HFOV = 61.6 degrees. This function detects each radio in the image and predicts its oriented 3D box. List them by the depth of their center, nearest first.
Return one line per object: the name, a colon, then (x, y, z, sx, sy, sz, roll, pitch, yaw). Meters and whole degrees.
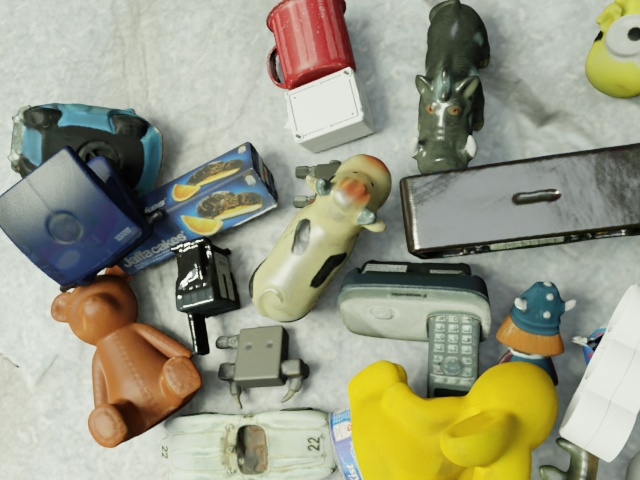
radio: (0.196, -0.029, 0.501, 0.230, 0.131, 0.073, -6, 83, 13)

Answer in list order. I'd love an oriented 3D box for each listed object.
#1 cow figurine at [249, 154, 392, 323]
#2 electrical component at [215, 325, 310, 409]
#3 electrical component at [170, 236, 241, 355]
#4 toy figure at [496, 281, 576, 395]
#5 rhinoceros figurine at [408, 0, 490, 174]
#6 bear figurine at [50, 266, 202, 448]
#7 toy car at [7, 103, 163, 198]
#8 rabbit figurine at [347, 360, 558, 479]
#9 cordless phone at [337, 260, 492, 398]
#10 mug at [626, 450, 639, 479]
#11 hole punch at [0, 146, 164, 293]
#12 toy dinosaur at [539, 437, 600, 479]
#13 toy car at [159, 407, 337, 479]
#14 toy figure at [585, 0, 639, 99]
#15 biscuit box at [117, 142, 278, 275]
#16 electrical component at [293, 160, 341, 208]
cow figurine: (-0.001, -0.002, 0.533, 0.085, 0.127, 0.195, 37, 102, -1)
electrical component: (-0.064, 0.138, 0.589, 0.102, 0.045, 0.078, -12, 51, 9)
electrical component: (-0.124, 0.062, 0.592, 0.048, 0.074, 0.119, -17, 69, 11)
toy figure: (0.195, 0.112, 0.509, 0.058, 0.064, 0.154, 15, 100, 56)
rhinoceros figurine: (0.135, -0.150, 0.546, 0.073, 0.112, 0.190, 7, 75, 12)
bear figurine: (-0.219, 0.111, 0.589, 0.120, 0.132, 0.196, -30, 80, -16)
toy car: (-0.276, -0.110, 0.640, 0.161, 0.103, 0.109, 6, 110, -26)
rabbit figurine: (0.116, 0.154, 0.448, 0.173, 0.162, 0.121, -24, 93, 7)
cordless phone: (0.094, 0.115, 0.541, 0.147, 0.089, 0.184, 1, 101, 14)
mug: (0.328, 0.215, 0.447, 0.109, 0.107, 0.081, -32, 78, 9)
hole punch: (-0.250, -0.022, 0.548, 0.142, 0.092, 0.116, -36, 83, 3)
toy dinosaur: (0.153, 0.359, 0.476, 0.199, 0.105, 0.471, 17, 91, 21)
toy car: (-0.079, 0.220, 0.571, 0.202, 0.056, 0.073, -7, 80, 12)
toy figure: (0.331, -0.222, 0.526, 0.082, 0.089, 0.180, 25, 79, 30)
biscuit box: (-0.151, -0.033, 0.613, 0.203, 0.059, 0.063, -26, 41, 9)
electrical component: (0.016, -0.059, 0.607, 0.094, 0.021, 0.063, 2, 82, 14)
